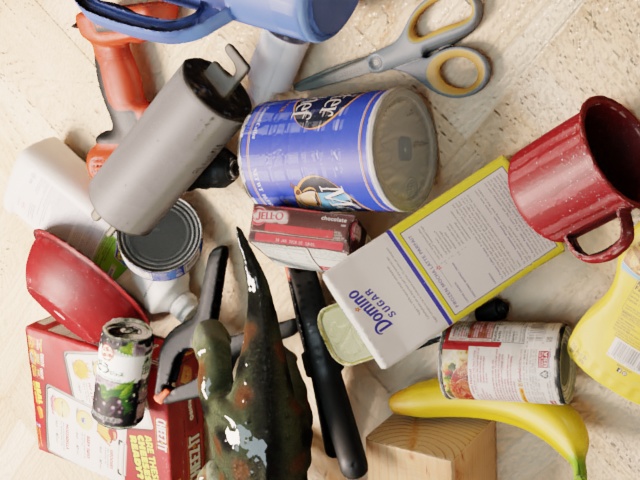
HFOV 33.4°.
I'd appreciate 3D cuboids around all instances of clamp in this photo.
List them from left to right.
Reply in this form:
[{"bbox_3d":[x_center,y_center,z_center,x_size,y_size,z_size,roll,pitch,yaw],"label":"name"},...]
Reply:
[{"bbox_3d":[-0.099,0.105,1.076,0.120,0.039,0.171,35,100,21],"label":"clamp"},{"bbox_3d":[0.005,0.119,0.994,0.164,0.036,0.210,-167,64,-82],"label":"clamp"}]

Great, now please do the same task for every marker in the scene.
[{"bbox_3d":[0.117,0.077,0.952,0.121,0.020,0.020,-25,91,39],"label":"marker"}]

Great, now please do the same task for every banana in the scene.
[{"bbox_3d":[0.153,0.148,0.922,0.198,0.069,0.037,14,129,39],"label":"banana"}]

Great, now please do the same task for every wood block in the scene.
[{"bbox_3d":[0.106,0.265,0.985,0.090,0.090,0.206,8,112,34],"label":"wood block"}]

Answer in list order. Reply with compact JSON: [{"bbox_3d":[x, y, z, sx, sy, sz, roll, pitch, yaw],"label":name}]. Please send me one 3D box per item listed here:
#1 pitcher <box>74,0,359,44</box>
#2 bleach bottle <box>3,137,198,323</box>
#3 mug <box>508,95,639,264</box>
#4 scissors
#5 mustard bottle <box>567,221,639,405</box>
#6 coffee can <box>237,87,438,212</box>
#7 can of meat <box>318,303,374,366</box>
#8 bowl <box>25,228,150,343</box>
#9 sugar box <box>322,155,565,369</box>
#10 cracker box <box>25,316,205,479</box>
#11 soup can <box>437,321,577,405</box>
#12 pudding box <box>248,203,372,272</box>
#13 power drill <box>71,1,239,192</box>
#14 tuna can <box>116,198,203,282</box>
[{"bbox_3d":[-0.090,-0.243,0.907,0.243,0.144,0.149,24,120,24],"label":"pitcher"},{"bbox_3d":[-0.228,0.003,1.148,0.251,0.068,0.103,41,131,13],"label":"bleach bottle"},{"bbox_3d":[0.199,-0.038,0.799,0.082,0.093,0.117,-33,63,44],"label":"mug"},{"bbox_3d":[0.065,-0.139,0.910,0.202,0.016,0.096,-31,88,39],"label":"scissors"},{"bbox_3d":[0.267,0.033,0.801,0.096,0.058,0.192,33,124,20],"label":"mustard bottle"},{"bbox_3d":[0.015,-0.074,0.915,0.141,0.102,0.103,0,107,36],"label":"coffee can"},{"bbox_3d":[0.063,0.063,0.944,0.102,0.083,0.057,-24,92,39],"label":"can of meat"},{"bbox_3d":[-0.261,0.061,1.143,0.162,0.055,0.162,34,161,14],"label":"bowl"},{"bbox_3d":[0.098,0.019,0.861,0.176,0.048,0.093,-33,84,-2],"label":"sugar box"},{"bbox_3d":[-0.231,0.184,1.211,0.214,0.072,0.164,12,113,32],"label":"cracker box"},{"bbox_3d":[0.157,0.102,0.892,0.102,0.068,0.068,-1,107,25],"label":"soup can"},{"bbox_3d":[-0.006,0.001,0.939,0.090,0.113,0.039,8,78,13],"label":"pudding box"},{"bbox_3d":[-0.166,-0.138,1.051,0.185,0.057,0.188,4,108,31],"label":"power drill"},{"bbox_3d":[-0.162,-0.002,1.081,0.086,0.086,0.034,46,163,13],"label":"tuna can"}]
